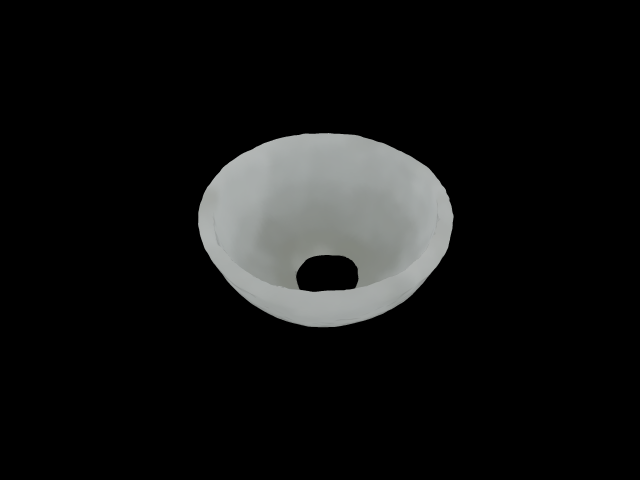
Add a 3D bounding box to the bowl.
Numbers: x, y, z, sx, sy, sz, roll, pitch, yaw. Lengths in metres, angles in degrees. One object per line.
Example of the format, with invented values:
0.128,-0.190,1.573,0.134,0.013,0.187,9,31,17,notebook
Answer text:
0.004,0.001,0.400,0.167,0.075,0.167,0,46,0,bowl
